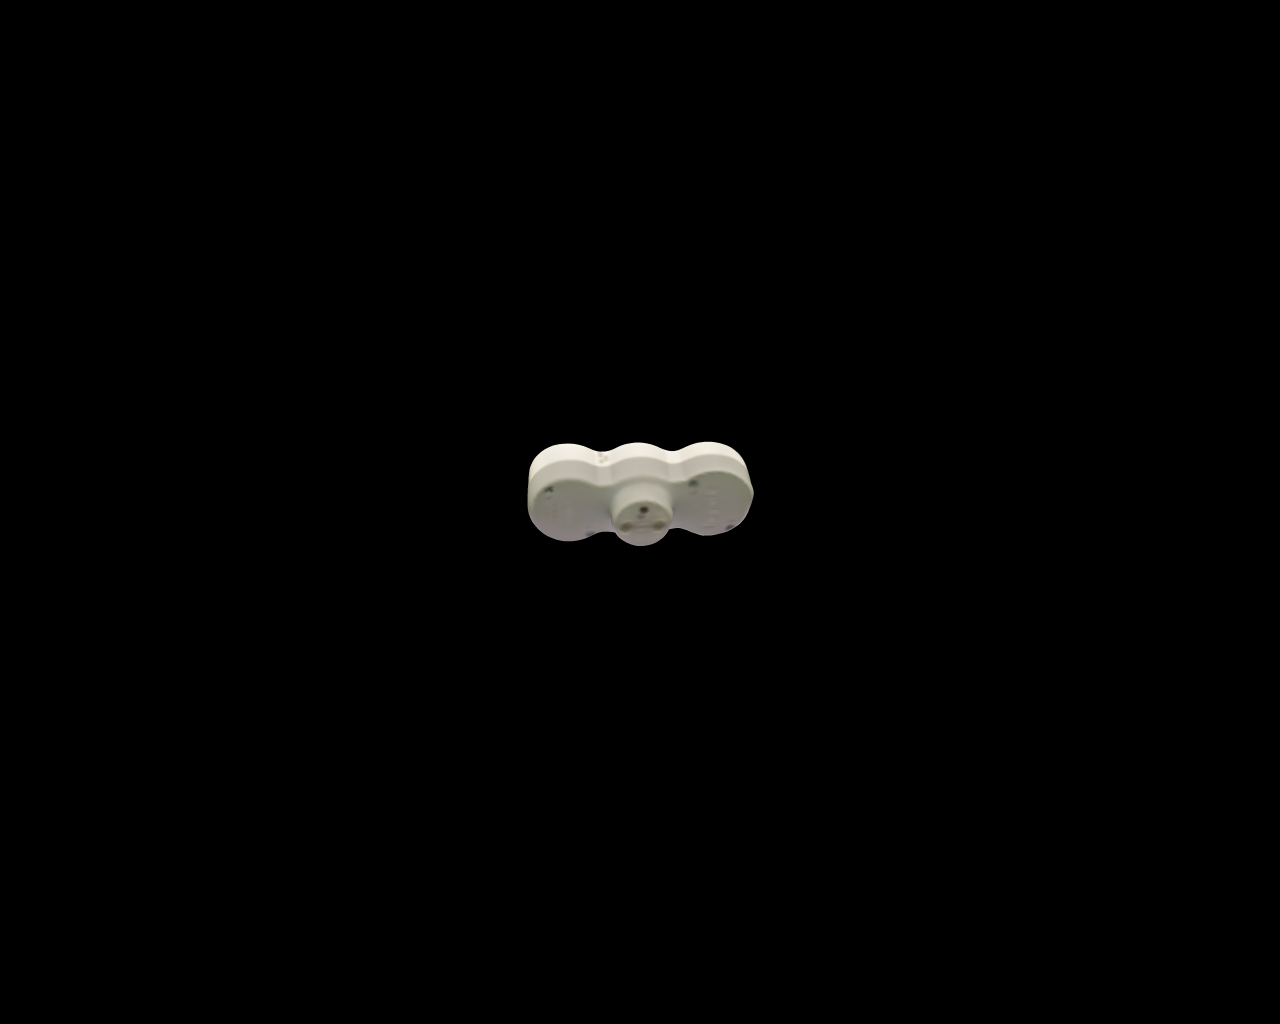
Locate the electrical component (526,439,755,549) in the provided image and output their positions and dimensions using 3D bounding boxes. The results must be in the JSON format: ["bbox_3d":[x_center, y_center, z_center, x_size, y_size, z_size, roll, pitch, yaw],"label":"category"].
[{"bbox_3d":[0.001,-0.003,0.650,0.138,0.052,0.074,-2,36,-2],"label":"electrical component"}]
